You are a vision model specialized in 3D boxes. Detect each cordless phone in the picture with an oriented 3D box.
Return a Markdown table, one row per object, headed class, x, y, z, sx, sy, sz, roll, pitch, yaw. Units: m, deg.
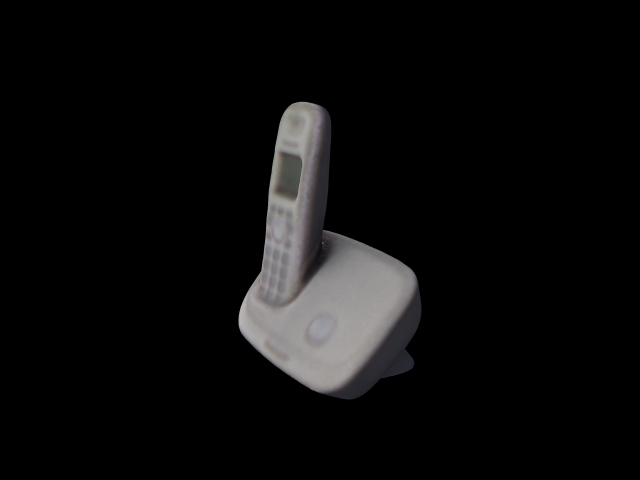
| class | x | y | z | sx | sy | sz | roll | pitch | yaw |
| --- | --- | --- | --- | --- | --- | --- | --- | --- | --- |
| cordless phone | 0.004 | 0.001 | 0.400 | 0.094 | 0.185 | 0.147 | -13 | 22 | -35 |
